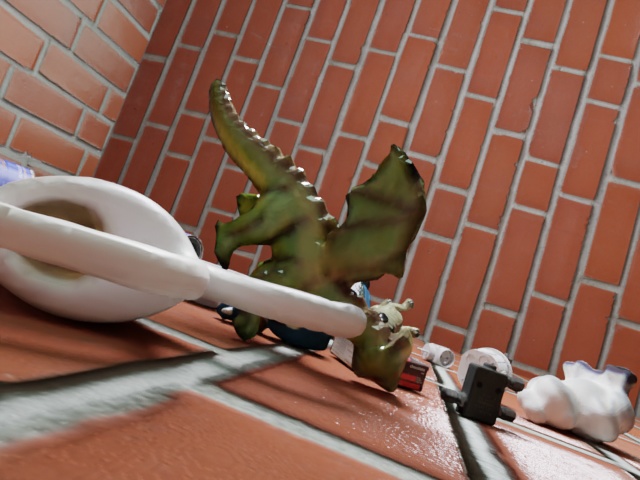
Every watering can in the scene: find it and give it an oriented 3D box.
[{"bbox_3d":[-0.147,0.018,0.425,0.345,0.104,0.224,21,-7,-29],"label":"watering can"}]

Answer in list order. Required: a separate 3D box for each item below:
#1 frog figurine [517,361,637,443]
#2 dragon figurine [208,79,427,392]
[{"bbox_3d":[0.379,0.253,0.771,0.161,0.121,0.138,-18,24,-28],"label":"frog figurine"},{"bbox_3d":[0.002,-0.029,0.576,0.241,0.413,0.122,-16,-7,21],"label":"dragon figurine"}]
